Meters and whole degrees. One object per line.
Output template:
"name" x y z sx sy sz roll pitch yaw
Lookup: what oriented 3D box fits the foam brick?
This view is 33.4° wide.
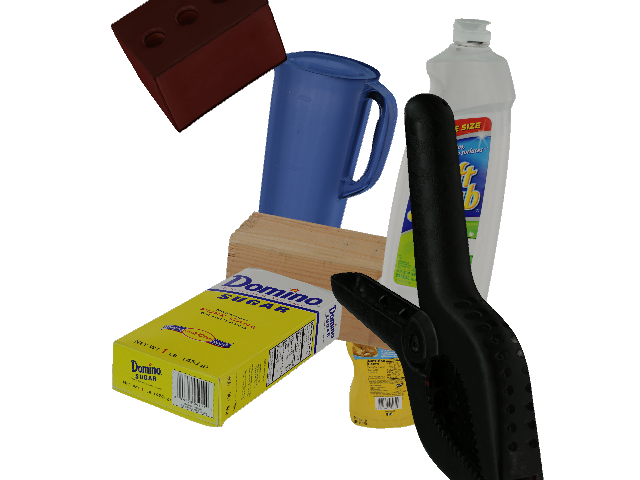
"foam brick" -0.068 -0.111 0.602 0.078 0.053 0.051 -36 -29 -7

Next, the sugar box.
"sugar box" -0.064 0.073 0.799 0.093 0.048 0.175 16 26 25

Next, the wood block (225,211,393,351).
"wood block" 0.013 0.043 1.097 0.206 0.091 0.090 11 22 11

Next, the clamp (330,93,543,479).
"clamp" 0.064 0.040 0.543 0.036 0.165 0.210 -5 46 -22

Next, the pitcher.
"pitcher" -0.002 -0.111 1.356 0.144 0.243 0.149 5 22 -15

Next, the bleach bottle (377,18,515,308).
"bleach bottle" 0.108 -0.062 0.914 0.103 0.251 0.068 9 18 14

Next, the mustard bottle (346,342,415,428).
"mustard bottle" 0.079 0.131 1.295 0.096 0.192 0.058 -3 19 3
